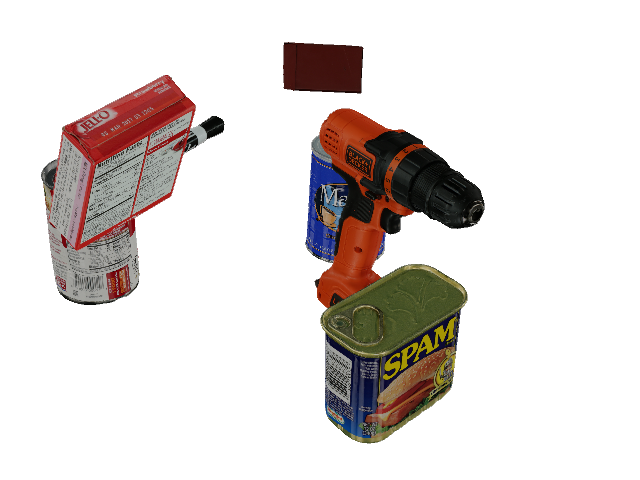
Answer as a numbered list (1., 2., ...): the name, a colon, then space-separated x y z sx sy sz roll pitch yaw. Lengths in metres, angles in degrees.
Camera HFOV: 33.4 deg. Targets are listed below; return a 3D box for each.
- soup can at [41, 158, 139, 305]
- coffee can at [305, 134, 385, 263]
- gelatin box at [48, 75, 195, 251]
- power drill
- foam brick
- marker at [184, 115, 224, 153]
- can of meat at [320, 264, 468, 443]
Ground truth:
1. soup can: -0.178 -0.009 0.835 0.068 0.102 0.068 0 30 0
2. coffee can: 0.036 -0.054 1.336 0.103 0.140 0.103 3 28 -2
3. gelatin box: -0.112 -0.043 0.599 0.073 0.030 0.089 -35 -17 -34
4. power drill: 0.061 -0.003 0.928 0.057 0.188 0.185 -14 36 -34
5. foam brick: 0.002 -0.188 1.164 0.078 0.051 0.053 0 11 -16
6. marker: -0.137 -0.090 1.025 0.020 0.020 0.120 0 27 45
7. can of meat: 0.049 0.077 0.723 0.101 0.084 0.058 -27 44 -34
